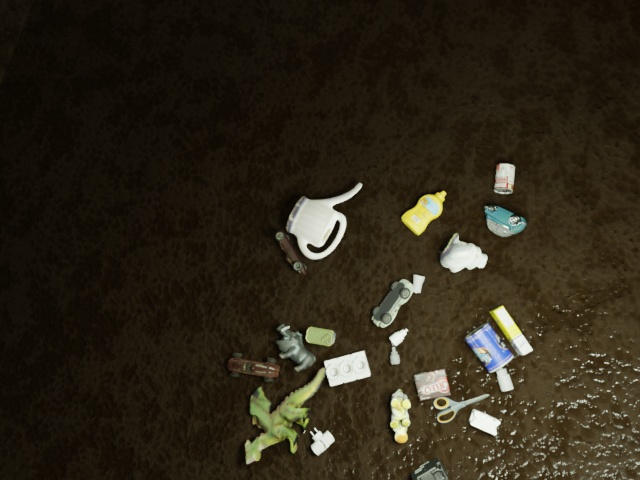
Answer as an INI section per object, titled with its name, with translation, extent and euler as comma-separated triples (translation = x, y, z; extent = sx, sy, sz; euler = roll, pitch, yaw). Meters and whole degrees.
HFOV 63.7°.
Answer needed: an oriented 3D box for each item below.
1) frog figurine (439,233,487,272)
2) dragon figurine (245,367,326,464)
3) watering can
[frog figurine]
translation = 0.523, 0.067, 1.881
extent = 0.160, 0.125, 0.135
euler = 36, 119, 4
[dragon figurine]
translation = -0.152, 0.617, 1.865
extent = 0.244, 0.120, 0.414
euler = 19, 78, 20
[watering can]
translation = 0.006, -0.100, 1.990
extent = 0.225, 0.103, 0.349
euler = 26, 83, 12
